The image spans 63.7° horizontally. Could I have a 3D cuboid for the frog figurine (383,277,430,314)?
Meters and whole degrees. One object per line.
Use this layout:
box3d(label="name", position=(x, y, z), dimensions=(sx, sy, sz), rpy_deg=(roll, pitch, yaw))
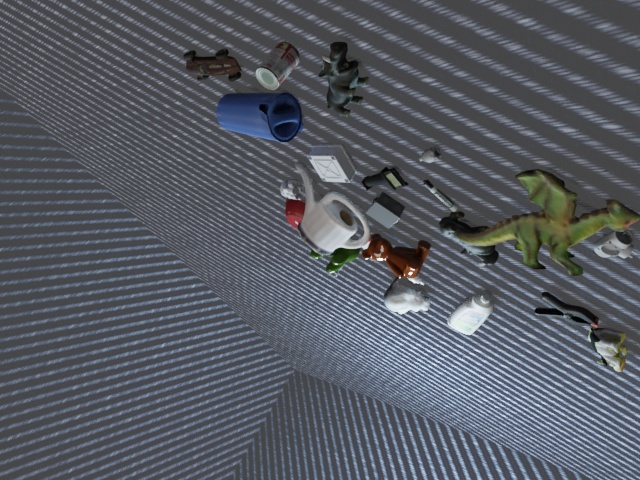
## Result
box3d(label="frog figurine", position=(0.317, 0.224, 1.889), dimensions=(0.161, 0.124, 0.134), rpy_deg=(36, 137, 22))

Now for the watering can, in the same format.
box3d(label="watering can", position=(0.005, -0.085, 1.697), dimensions=(0.347, 0.106, 0.220), rpy_deg=(42, 123, -5))

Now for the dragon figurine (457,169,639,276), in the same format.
box3d(label="dragon figurine", position=(0.507, -0.056, 1.204), dimensions=(0.412, 0.124, 0.238), rpy_deg=(12, 123, 35))
